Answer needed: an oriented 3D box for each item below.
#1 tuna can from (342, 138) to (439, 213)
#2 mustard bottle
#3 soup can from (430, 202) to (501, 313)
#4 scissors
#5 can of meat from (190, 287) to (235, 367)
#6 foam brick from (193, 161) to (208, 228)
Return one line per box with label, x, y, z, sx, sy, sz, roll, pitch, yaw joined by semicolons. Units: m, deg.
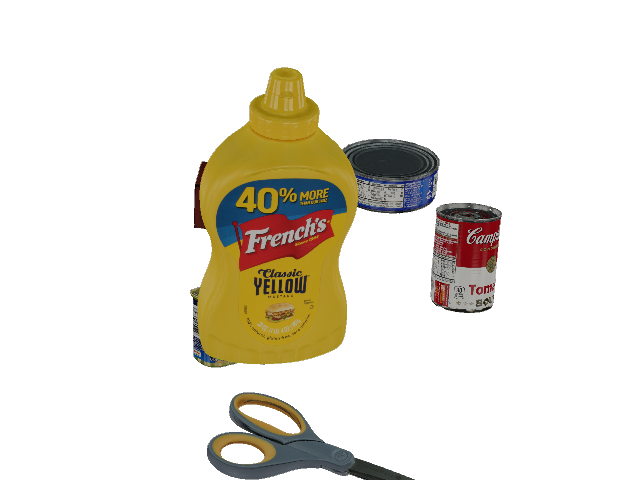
tuna can;0.058;-0.055;0.910;0.086;0.034;0.086;2;27;-1
mustard bottle;-0.026;-0.014;0.657;0.096;0.192;0.058;-1;32;-10
soup can;0.152;0.018;1.122;0.068;0.102;0.068;2;16;-1
scissors;-0.002;0.175;0.814;0.202;0.016;0.096;26;39;31
can of meat;-0.103;0.097;1.264;0.101;0.084;0.058;-10;19;-37
foam brick;-0.087;-0.045;1.088;0.078;0.051;0.053;4;31;0
